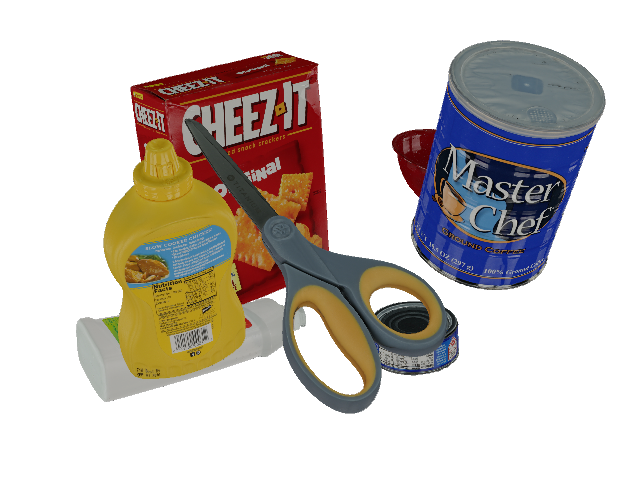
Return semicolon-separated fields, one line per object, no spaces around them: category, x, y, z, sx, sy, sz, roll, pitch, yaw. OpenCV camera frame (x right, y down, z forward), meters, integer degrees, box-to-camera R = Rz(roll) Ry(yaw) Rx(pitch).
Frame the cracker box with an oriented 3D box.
cracker box;-0.076;-0.051;0.985;0.163;0.214;0.072;-20;29;-32

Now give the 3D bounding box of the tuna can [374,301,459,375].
tuna can;0.088;0.090;1.006;0.086;0.034;0.086;-3;24;1

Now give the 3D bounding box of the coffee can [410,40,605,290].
coffee can;0.125;-0.051;0.736;0.102;0.140;0.103;5;42;-5

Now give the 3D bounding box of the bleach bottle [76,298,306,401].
bleach bottle;-0.137;0.107;1.195;0.250;0.068;0.103;-12;33;-26

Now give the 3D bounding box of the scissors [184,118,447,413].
scissors;-0.001;-0.001;0.579;0.096;0.202;0.016;-13;-32;-16

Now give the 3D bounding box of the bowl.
bowl;0.157;-0.076;1.229;0.162;0.055;0.162;8;25;-4

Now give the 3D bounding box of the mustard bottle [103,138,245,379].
mustard bottle;-0.107;0.011;0.777;0.096;0.192;0.058;-16;40;-18
